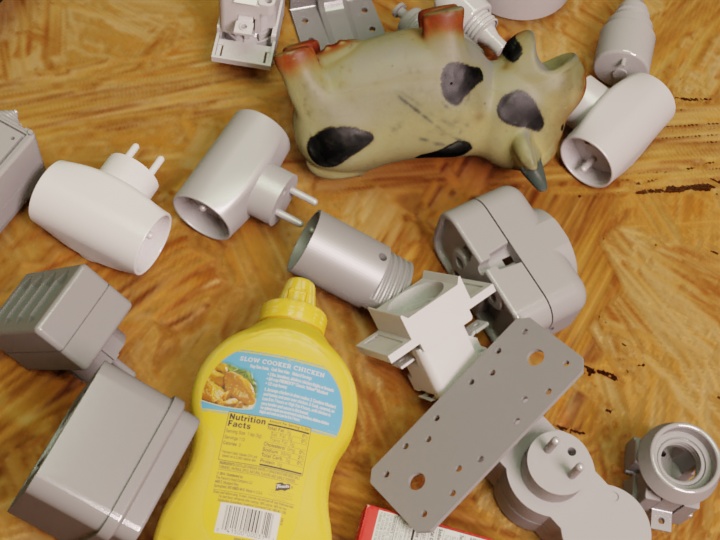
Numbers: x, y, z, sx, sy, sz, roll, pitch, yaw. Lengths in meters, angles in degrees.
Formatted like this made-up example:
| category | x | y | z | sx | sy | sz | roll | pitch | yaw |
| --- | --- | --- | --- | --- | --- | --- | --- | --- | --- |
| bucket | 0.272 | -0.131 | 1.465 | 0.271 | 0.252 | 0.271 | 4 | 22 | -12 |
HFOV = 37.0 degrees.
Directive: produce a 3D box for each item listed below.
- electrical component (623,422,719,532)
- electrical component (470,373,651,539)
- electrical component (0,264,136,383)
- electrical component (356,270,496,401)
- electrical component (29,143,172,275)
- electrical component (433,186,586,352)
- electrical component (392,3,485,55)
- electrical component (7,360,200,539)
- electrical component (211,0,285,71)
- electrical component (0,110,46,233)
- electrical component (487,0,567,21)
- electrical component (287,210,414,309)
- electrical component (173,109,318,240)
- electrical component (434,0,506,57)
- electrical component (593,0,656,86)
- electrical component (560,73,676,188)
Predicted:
| category | x | y | z | sx | sy | sz | roll | pitch | yaw |
| --- | --- | --- | --- | --- | --- | --- | --- | --- | --- |
| electrical component | 0.181 | 0.118 | 0.630 | 0.048 | 0.055 | 0.066 | 12 | 63 | 0 |
| electrical component | 0.109 | 0.115 | 0.614 | 0.052 | 0.073 | 0.138 | -36 | 72 | -21 |
| electrical component | -0.163 | 0.040 | 0.626 | 0.076 | 0.083 | 0.047 | 45 | 61 | -27 |
| electrical component | 0.045 | 0.040 | 0.648 | 0.081 | 0.042 | 0.063 | -32 | 107 | -20 |
| electrical component | -0.154 | -0.047 | 0.681 | 0.077 | 0.044 | 0.079 | 27 | 64 | 7 |
| electrical component | 0.097 | -0.002 | 0.681 | 0.059 | 0.053 | 0.095 | -25 | 69 | -17 |
| electrical component | 0.053 | -0.160 | 0.763 | 0.040 | 0.040 | 0.078 | -37 | 73 | -21 |
| electrical component | -0.136 | 0.103 | 0.567 | 0.057 | 0.113 | 0.078 | 32 | 63 | -11 |
| electrical component | -0.075 | -0.183 | 0.748 | 0.042 | 0.063 | 0.081 | 9 | 63 | -3 |
| electrical component | -0.242 | -0.060 | 0.669 | 0.062 | 0.061 | 0.096 | 28 | 64 | 8 |
| electrical component | 0.119 | -0.236 | 0.795 | 0.099 | 0.064 | 0.099 | 3 | 63 | -5 |
| electrical component | 0.000 | 0.000 | 0.674 | 0.081 | 0.043 | 0.043 | 28 | 62 | -13 |
| electrical component | -0.067 | -0.054 | 0.694 | 0.079 | 0.044 | 0.077 | 28 | 64 | 7 |
| electrical component | 0.083 | -0.180 | 0.780 | 0.035 | 0.035 | 0.061 | -36 | 75 | -21 |
| electrical component | 0.195 | -0.169 | 0.784 | 0.040 | 0.040 | 0.078 | 17 | 63 | 2 |
| electrical component | 0.165 | -0.108 | 0.747 | 0.079 | 0.044 | 0.077 | 40 | 66 | 14 |
